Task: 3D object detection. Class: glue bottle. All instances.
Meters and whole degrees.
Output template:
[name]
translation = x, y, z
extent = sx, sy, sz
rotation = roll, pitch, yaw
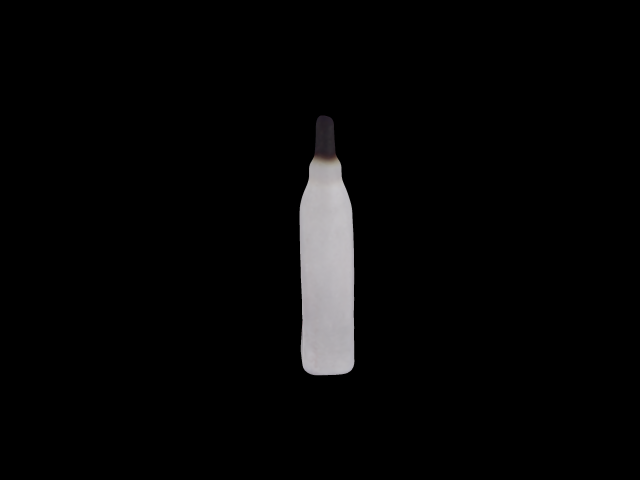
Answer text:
[glue bottle]
translation = 0.004, 0.001, 0.400
extent = 0.037, 0.173, 0.078
rotation = -1, 15, -4
